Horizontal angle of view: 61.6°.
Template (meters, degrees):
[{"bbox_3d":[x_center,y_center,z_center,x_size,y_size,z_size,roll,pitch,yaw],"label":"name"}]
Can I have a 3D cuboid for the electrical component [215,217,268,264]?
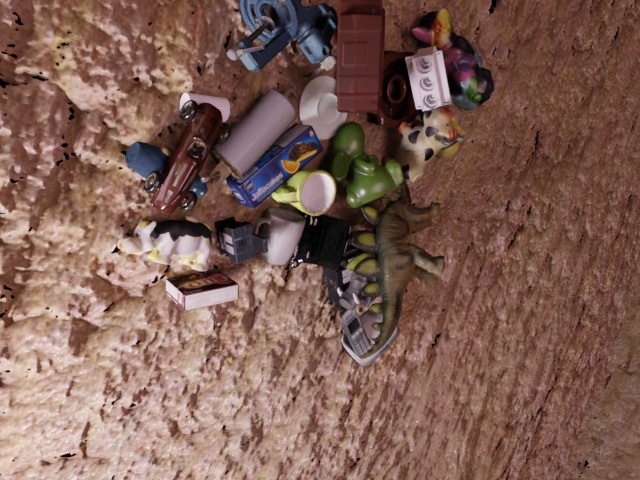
[{"bbox_3d":[-0.151,0.004,1.031,0.048,0.119,0.074,-20,119,-33],"label":"electrical component"}]

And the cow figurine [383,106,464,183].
[{"bbox_3d":[0.236,-0.214,1.212,0.085,0.127,0.194,-21,148,-41],"label":"cow figurine"}]

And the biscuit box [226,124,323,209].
[{"bbox_3d":[-0.088,-0.149,1.067,0.203,0.059,0.062,-43,126,-19],"label":"biscuit box"}]

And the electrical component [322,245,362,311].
[{"bbox_3d":[0.068,0.083,1.269,0.115,0.058,0.134,-22,117,-34],"label":"electrical component"}]

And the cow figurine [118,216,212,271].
[{"bbox_3d":[-0.272,-0.004,0.965,0.167,0.068,0.098,16,89,-44],"label":"cow figurine"}]

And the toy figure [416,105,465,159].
[{"bbox_3d":[0.284,-0.282,1.305,0.089,0.082,0.180,-47,129,-22],"label":"toy figure"}]

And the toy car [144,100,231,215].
[{"bbox_3d":[-0.220,-0.138,0.905,0.089,0.053,0.202,35,73,-44],"label":"toy car"}]

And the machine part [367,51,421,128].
[{"bbox_3d":[0.162,-0.338,1.207,0.179,0.056,0.179,-14,114,-36],"label":"machine part"}]

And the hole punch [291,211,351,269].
[{"bbox_3d":[-0.002,-0.004,1.179,0.116,0.092,0.142,15,98,-9],"label":"hole punch"}]

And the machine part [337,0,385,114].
[{"bbox_3d":[0.079,-0.345,1.031,0.087,0.201,0.200,1,103,3],"label":"machine part"}]

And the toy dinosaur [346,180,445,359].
[{"bbox_3d":[0.158,0.038,1.152,0.199,0.471,0.105,7,144,-3],"label":"toy dinosaur"}]

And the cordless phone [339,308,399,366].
[{"bbox_3d":[0.108,0.201,1.305,0.146,0.089,0.184,-40,132,-21],"label":"cordless phone"}]

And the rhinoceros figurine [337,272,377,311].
[{"bbox_3d":[0.120,0.085,1.225,0.190,0.073,0.112,-50,130,-15],"label":"rhinoceros figurine"}]

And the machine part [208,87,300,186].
[{"bbox_3d":[-0.123,-0.200,1.012,0.243,0.079,0.079,-50,128,-13],"label":"machine part"}]

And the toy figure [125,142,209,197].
[{"bbox_3d":[-0.262,-0.120,0.942,0.154,0.064,0.058,28,49,-45],"label":"toy figure"}]

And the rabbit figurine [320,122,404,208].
[{"bbox_3d":[0.073,-0.167,1.177,0.159,0.121,0.170,-31,103,-19],"label":"rabbit figurine"}]

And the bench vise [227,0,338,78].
[{"bbox_3d":[-0.073,-0.366,0.956,0.223,0.129,0.240,56,51,-27],"label":"bench vise"}]

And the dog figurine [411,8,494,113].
[{"bbox_3d":[0.298,-0.418,1.224,0.108,0.191,0.219,-28,142,26],"label":"dog figurine"}]

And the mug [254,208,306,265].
[{"bbox_3d":[-0.090,-0.003,1.102,0.109,0.081,0.107,-3,115,-44],"label":"mug"}]
